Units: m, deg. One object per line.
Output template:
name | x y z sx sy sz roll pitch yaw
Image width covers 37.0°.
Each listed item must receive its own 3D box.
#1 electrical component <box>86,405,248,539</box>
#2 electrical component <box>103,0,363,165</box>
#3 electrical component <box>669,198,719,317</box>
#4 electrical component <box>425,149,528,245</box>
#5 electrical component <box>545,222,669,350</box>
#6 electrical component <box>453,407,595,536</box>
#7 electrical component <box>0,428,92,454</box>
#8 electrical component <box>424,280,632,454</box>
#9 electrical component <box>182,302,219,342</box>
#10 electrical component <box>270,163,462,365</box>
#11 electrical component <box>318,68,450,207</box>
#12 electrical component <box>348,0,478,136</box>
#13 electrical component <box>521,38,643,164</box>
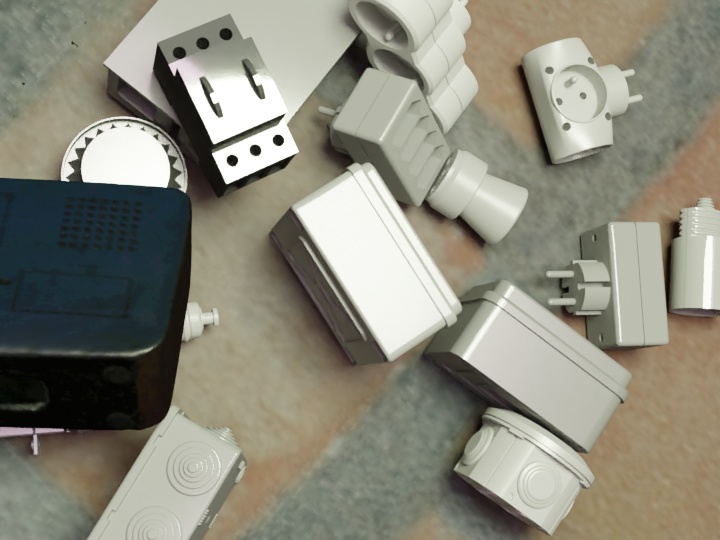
electrical component | -0.107 0.132 0.621 0.048 0.099 0.099 30 76 4
electrical component | -0.063 -0.157 0.690 0.105 0.060 0.186 39 75 -6
electrical component | 0.241 -0.010 0.754 0.043 0.043 0.081 7 81 -13
electrical component | 0.077 -0.049 0.718 0.055 0.045 0.045 32 76 -8
electrical component | 0.162 0.012 0.730 0.076 0.047 0.083 -1 82 -14
electrical component | 0.104 0.127 0.684 0.080 0.080 0.051 36 80 -7
electrical component | -0.182 0.075 0.637 0.055 0.048 0.066 -4 83 -7
electrical component | 0.108 0.062 0.694 0.113 0.078 0.057 37 78 -7
electrical component | -0.126 0.034 0.658 0.078 0.040 0.040 -7 84 -15
electrical component | 0.000 0.000 0.660 0.056 0.109 0.108 -33 91 -13
electrical component | 0.006 -0.089 0.696 0.076 0.083 0.047 22 74 29
electrical component | 0.045 -0.153 0.684 0.052 0.138 0.073 29 73 28
electrical component | 0.160 -0.121 0.749 0.079 0.044 0.077 -15 86 -15
